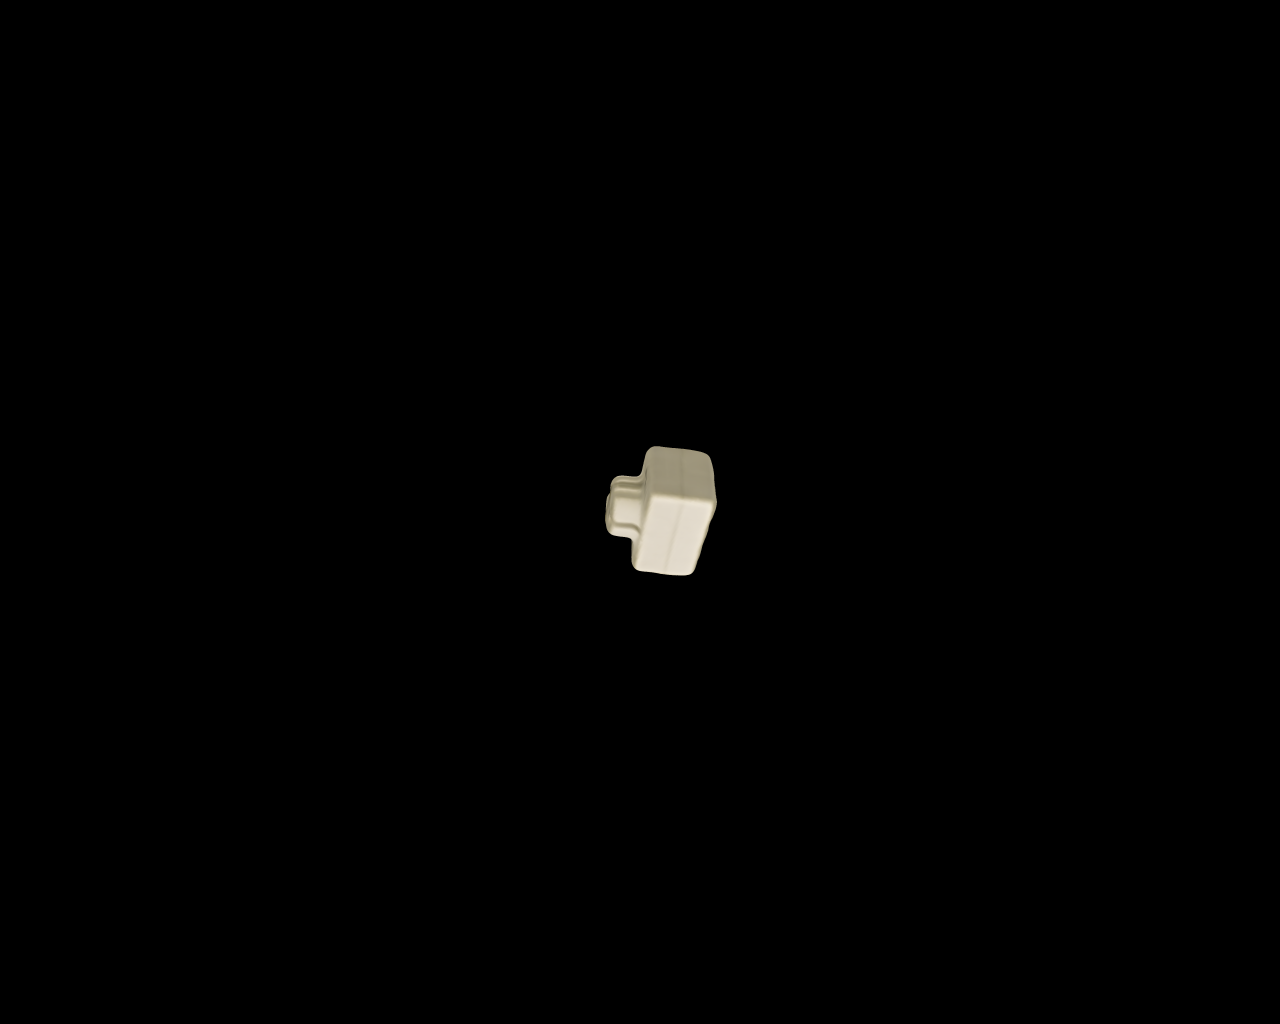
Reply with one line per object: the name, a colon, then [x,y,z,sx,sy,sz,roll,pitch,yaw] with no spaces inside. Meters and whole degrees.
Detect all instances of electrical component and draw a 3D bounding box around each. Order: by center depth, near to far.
electrical component: [0.001,-0.003,0.650,0.077,0.065,0.047,7,43,-7]
